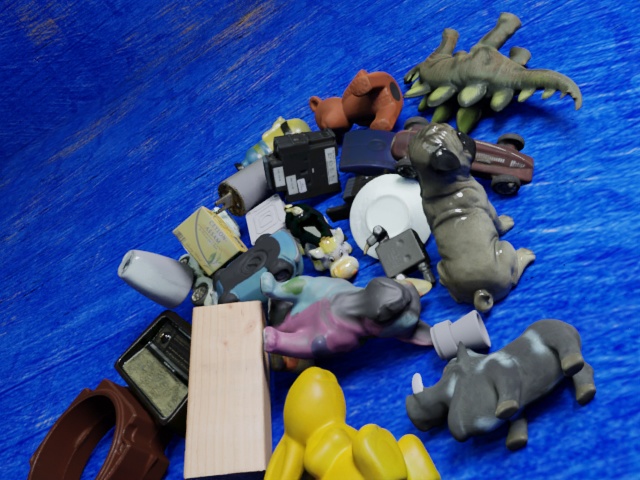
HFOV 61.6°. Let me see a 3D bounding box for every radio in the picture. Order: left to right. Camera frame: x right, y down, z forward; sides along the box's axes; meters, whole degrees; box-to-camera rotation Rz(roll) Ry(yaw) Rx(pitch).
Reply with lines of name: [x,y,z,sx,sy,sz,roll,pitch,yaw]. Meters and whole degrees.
radio: [-0.216,0.199,0.828,0.230,0.073,0.131,18,62,50]

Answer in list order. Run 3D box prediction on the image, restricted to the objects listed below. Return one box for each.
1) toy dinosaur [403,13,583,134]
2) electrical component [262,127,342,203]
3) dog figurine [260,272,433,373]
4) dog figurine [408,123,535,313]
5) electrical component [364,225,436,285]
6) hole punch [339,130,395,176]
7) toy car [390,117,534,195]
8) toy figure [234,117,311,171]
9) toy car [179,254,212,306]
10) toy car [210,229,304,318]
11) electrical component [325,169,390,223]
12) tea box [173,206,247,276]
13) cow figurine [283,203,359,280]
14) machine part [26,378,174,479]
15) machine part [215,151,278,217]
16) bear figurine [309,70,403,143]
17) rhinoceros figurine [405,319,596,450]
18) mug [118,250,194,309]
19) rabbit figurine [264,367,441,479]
toy dinosaur: [0.267,-0.271,0.908,0.198,0.105,0.472,-53,27,-7]
electrical component: [-0.034,-0.133,0.968,0.134,0.114,0.058,-12,31,-9]
dog figurine: [0.037,0.105,0.689,0.219,0.191,0.108,-2,61,1]
dog figurine: [0.164,-0.027,0.642,0.121,0.190,0.172,-27,38,16]
electrical component: [0.106,0.025,0.737,0.078,0.045,0.102,-26,65,24]
hole punch: [0.095,-0.136,0.919,0.116,0.092,0.142,-15,37,24]
toy car: [0.202,-0.122,0.766,0.202,0.053,0.089,12,62,11]
toy figure: [-0.095,-0.187,1.154,0.180,0.082,0.089,-37,46,-6]
toy car: [-0.199,0.082,0.945,0.056,0.073,0.202,-45,35,-4]
toy car: [-0.085,0.069,0.830,0.162,0.102,0.109,-38,33,1]
electrical component: [0.070,-0.062,0.868,0.119,0.074,0.048,-15,40,35]
tea box: [-0.180,0.006,0.926,0.068,0.098,0.169,-41,-1,-4]
cow figurine: [0.000,-0.003,0.843,0.068,0.098,0.168,-37,34,-9]
machine part: [-0.322,0.317,0.768,0.201,0.087,0.201,17,65,49]
machine part: [-0.113,-0.117,1.051,0.079,0.079,0.243,5,35,45]
bear figurine: [0.055,-0.244,1.025,0.196,0.120,0.132,-13,23,35]
rhinoceros figurine: [0.176,0.142,0.542,0.190,0.073,0.112,-31,37,9]
mug: [-0.283,0.056,0.902,0.110,0.107,0.081,13,73,51]
rabbit figurine: [0.016,0.220,0.562,0.162,0.122,0.173,-52,51,20]
